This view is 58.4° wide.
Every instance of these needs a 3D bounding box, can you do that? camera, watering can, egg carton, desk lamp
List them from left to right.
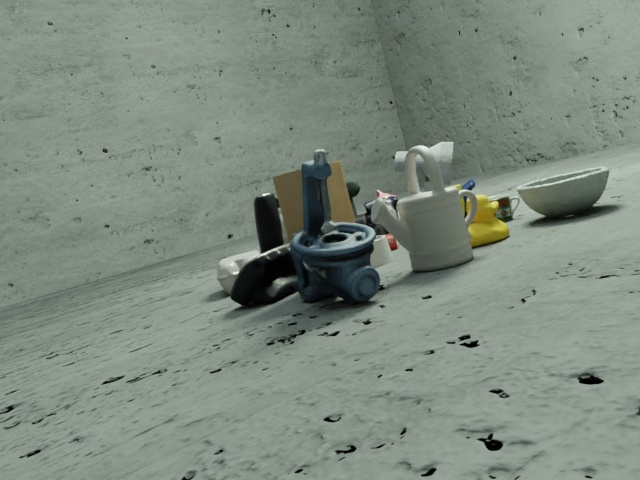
[{"bbox_3d":[-0.167,0.068,1.238,0.107,0.069,0.150,-15,5,-7],"label":"egg carton"},{"bbox_3d":[0.141,-0.052,1.517,0.136,0.101,0.143,-14,5,10],"label":"camera"},{"bbox_3d":[0.168,-0.053,0.911,0.173,0.194,0.100,-18,6,-36],"label":"watering can"},{"bbox_3d":[0.305,-0.165,1.653,0.203,0.213,0.118,-13,5,14],"label":"desk lamp"}]

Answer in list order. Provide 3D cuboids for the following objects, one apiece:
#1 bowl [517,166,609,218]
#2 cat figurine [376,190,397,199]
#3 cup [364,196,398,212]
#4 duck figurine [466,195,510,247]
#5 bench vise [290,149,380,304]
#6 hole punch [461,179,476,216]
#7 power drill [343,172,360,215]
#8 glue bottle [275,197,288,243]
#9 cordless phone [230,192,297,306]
[{"bbox_3d":[0.470,-0.085,1.100,0.167,0.075,0.167,-14,5,2],"label":"bowl"},{"bbox_3d":[0.203,-0.106,1.838,0.067,0.118,0.127,-16,5,-18],"label":"cat figurine"},{"bbox_3d":[0.191,-0.075,1.662,0.092,0.095,0.117,-18,7,-38],"label":"cup"},{"bbox_3d":[0.284,-0.037,1.025,0.105,0.086,0.077,-17,6,-23],"label":"duck figurine"},{"bbox_3d":[-0.010,-0.014,0.845,0.122,0.220,0.206,-19,7,-43],"label":"bench vise"},{"bbox_3d":[0.372,-0.107,1.521,0.101,0.091,0.109,-13,5,11],"label":"hole punch"},{"bbox_3d":[0.075,-0.109,1.720,0.076,0.208,0.229,-16,5,-12],"label":"power drill"},{"bbox_3d":[-0.083,-0.019,1.368,0.078,0.173,0.037,-13,5,14],"label":"glue bottle"},{"bbox_3d":[-0.106,0.013,1.014,0.094,0.185,0.148,-11,6,30],"label":"cordless phone"}]
